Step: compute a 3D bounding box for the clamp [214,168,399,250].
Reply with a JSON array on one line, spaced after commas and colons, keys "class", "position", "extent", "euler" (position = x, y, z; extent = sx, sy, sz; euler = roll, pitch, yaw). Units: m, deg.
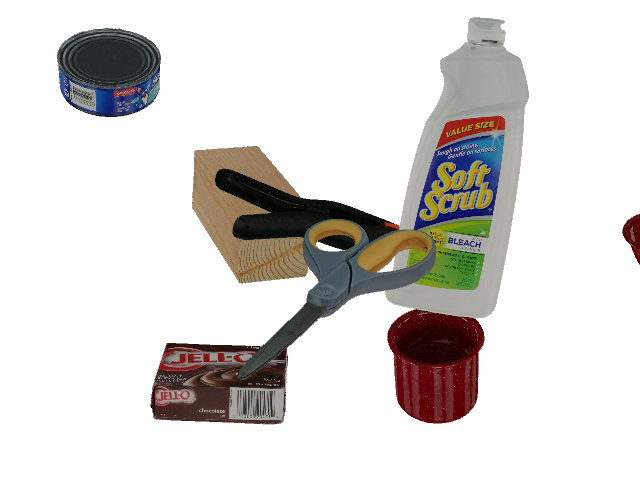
[{"class": "clamp", "position": [-0.012, -0.020, 1.157], "extent": [0.210, 0.036, 0.164], "euler": [15, 20, -11]}]

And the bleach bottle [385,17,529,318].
[{"class": "bleach bottle", "position": [0.119, -0.064, 0.915], "extent": [0.103, 0.251, 0.068], "euler": [9, 18, 13]}]

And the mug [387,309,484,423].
[{"class": "mug", "position": [0.117, 0.118, 1.056], "extent": [0.093, 0.081, 0.117], "euler": [7, 36, 18]}]

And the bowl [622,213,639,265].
[{"class": "bowl", "position": [0.405, 0.017, 1.140], "extent": [0.162, 0.055, 0.162], "euler": [-3, 23, 1]}]

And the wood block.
[{"class": "wood block", "position": [-0.089, -0.037, 1.335], "extent": [0.090, 0.090, 0.206], "euler": [-6, 29, -22]}]

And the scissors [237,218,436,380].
[{"class": "scissors", "position": [-0.007, 0.027, 0.660], "extent": [0.096, 0.016, 0.201], "euler": [24, 34, 37]}]

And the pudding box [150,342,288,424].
[{"class": "pudding box", "position": [-0.085, 0.123, 0.930], "extent": [0.113, 0.039, 0.090], "euler": [4, 18, -2]}]

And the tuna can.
[{"class": "tuna can", "position": [-0.178, -0.142, 0.904], "extent": [0.086, 0.034, 0.086], "euler": [4, 43, -4]}]
